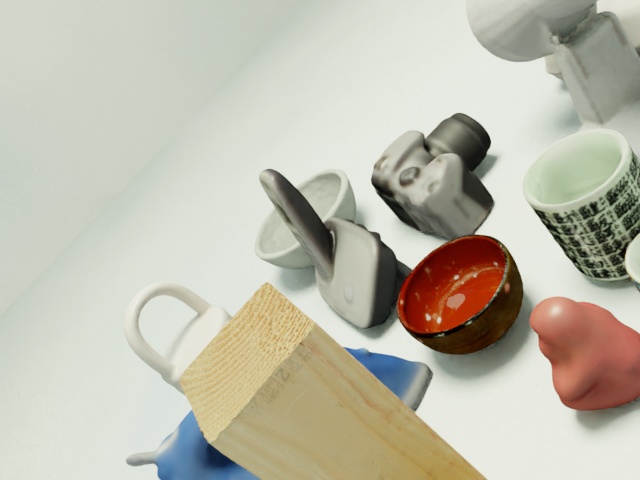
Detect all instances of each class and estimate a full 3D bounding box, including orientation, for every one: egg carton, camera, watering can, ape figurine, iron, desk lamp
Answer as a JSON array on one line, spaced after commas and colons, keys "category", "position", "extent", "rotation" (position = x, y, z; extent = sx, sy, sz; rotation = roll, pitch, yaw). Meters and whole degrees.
[{"category": "egg carton", "position": [0.331, -0.239, 0.648], "extent": [0.150, 0.069, 0.107], "rotation": [-12, 41, 47]}, {"category": "camera", "position": [0.138, -0.087, 0.664], "extent": [0.137, 0.101, 0.142], "rotation": [-47, 26, -5]}, {"category": "watering can", "position": [-0.123, 0.119, 0.627], "extent": [0.172, 0.194, 0.101], "rotation": [-30, 30, 26]}, {"category": "ape figurine", "position": [0.176, 0.070, 0.391], "extent": [0.076, 0.092, 0.078], "rotation": [3, 52, 56]}, {"category": "iron", "position": [-0.037, 0.159, 0.508], "extent": [0.258, 0.142, 0.118], "rotation": [-42, 26, 5]}, {"category": "desk lamp", "position": [0.250, -0.192, 0.530], "extent": [0.118, 0.214, 0.202], "rotation": [-43, 26, 3]}]

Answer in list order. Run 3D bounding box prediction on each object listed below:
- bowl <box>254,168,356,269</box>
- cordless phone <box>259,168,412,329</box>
[{"category": "bowl", "position": [-0.008, -0.017, 0.798], "extent": [0.167, 0.075, 0.167], "rotation": [-33, 28, 21]}, {"category": "cordless phone", "position": [0.006, 0.002, 0.626], "extent": [0.094, 0.185, 0.147], "rotation": [-49, 27, -9]}]
